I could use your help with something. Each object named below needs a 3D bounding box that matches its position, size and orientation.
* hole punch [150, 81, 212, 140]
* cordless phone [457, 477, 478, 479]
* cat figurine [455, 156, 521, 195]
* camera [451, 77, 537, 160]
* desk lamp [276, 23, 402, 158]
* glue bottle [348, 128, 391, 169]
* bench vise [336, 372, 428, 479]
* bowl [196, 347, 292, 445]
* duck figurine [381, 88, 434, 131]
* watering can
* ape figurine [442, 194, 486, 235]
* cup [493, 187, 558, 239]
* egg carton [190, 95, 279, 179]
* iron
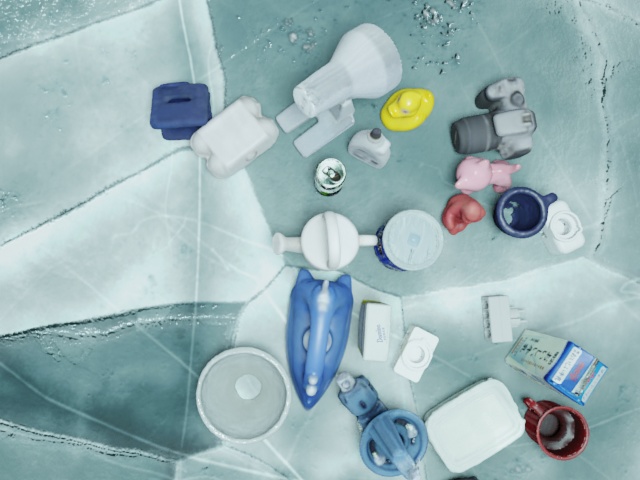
[{"bbox_3d":[-0.254,-0.240,1.041,0.108,0.091,0.101,-5,87,-2],"label":"hole punch"},{"bbox_3d":[0.270,0.492,0.962,0.094,0.185,0.147,-27,87,-3],"label":"cordless phone"},{"bbox_3d":[0.297,-0.121,1.035,0.128,0.117,0.067,-7,86,-2],"label":"cat figurine"},{"bbox_3d":[0.313,-0.217,1.049,0.137,0.100,0.143,-10,87,-2],"label":"camera"},{"bbox_3d":[0.028,-0.253,0.988,0.203,0.213,0.118,-37,88,-3],"label":"desk lamp"},{"bbox_3d":[0.092,-0.169,1.004,0.078,0.173,0.037,29,86,1],"label":"glue bottle"},{"bbox_3d":[0.095,0.322,0.951,0.207,0.219,0.121,33,86,1],"label":"bench vise"},{"bbox_3d":[-0.131,0.271,1.021,0.167,0.074,0.167,0,86,-1],"label":"bowl"},{"bbox_3d":[0.165,-0.249,1.055,0.104,0.086,0.077,-26,87,-3],"label":"duck figurine"},{"bbox_3d":[0.009,0.006,0.981,0.173,0.194,0.101,-25,87,-3],"label":"watering can"},{"bbox_3d":[0.266,-0.050,1.042,0.078,0.092,0.076,1,86,-1],"label":"ape figurine"},{"bbox_3d":[0.365,-0.052,1.044,0.118,0.095,0.092,-27,87,-3],"label":"cup"},{"bbox_3d":[-0.156,-0.187,1.051,0.150,0.069,0.107,-40,88,-3],"label":"egg carton"},{"bbox_3d":[-0.005,0.183,0.996,0.118,0.141,0.258,6,86,-1],"label":"iron"}]
